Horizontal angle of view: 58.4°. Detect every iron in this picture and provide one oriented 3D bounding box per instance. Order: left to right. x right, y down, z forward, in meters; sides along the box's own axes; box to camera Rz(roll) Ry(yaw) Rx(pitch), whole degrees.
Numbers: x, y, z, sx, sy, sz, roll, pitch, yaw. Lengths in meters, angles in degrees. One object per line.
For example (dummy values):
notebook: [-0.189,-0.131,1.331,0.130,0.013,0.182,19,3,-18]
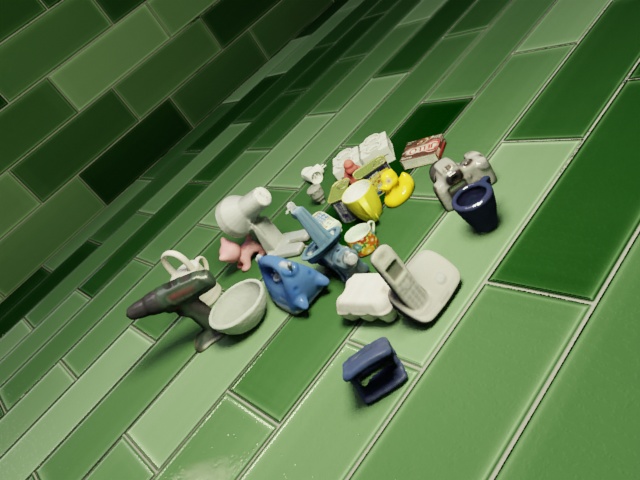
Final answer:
iron: [-0.098,0.086,1.425,0.119,0.142,0.257,-48,31,-20]

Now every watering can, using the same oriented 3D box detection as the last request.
watering can: [-0.380,0.109,1.635,0.100,0.194,0.173,-25,31,19]

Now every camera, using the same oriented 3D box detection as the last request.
camera: [0.325,-0.163,1.380,0.143,0.101,0.136,-34,29,5]

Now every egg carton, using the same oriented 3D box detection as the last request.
egg carton: [0.109,0.124,1.224,0.149,0.070,0.107,-6,41,42]

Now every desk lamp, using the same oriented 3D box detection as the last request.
desk lamp: [-0.165,-0.050,1.620,0.202,0.214,0.118,-12,37,36]

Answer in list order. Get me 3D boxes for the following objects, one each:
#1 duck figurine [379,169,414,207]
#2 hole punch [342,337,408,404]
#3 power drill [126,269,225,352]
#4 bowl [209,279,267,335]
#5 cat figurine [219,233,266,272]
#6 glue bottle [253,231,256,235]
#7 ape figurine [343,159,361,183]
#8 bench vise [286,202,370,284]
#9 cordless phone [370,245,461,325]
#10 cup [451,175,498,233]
duck figurine: [0.196,-0.149,1.513,0.077,0.086,0.105,8,51,51]
hole punch: [0.091,0.231,1.065,0.108,0.091,0.101,-34,29,3]
power drill: [-0.343,0.186,1.469,0.229,0.209,0.075,-37,29,-1]
bowl: [-0.195,0.183,1.456,0.167,0.075,0.167,-26,31,17]
cat figurine: [-0.240,0.028,1.684,0.128,0.118,0.067,-45,30,-15]
glue bottle: [-0.211,-0.068,1.736,0.037,0.173,0.078,-36,29,0]
ape figurine: [0.097,-0.196,1.679,0.077,0.092,0.076,-27,31,17]
bench vise: [0.019,-0.004,1.350,0.206,0.220,0.122,1,46,47]
cordless phone: [0.182,0.060,1.120,0.093,0.185,0.148,7,50,51]
cup: [0.347,-0.072,1.230,0.091,0.095,0.118,3,47,49]
